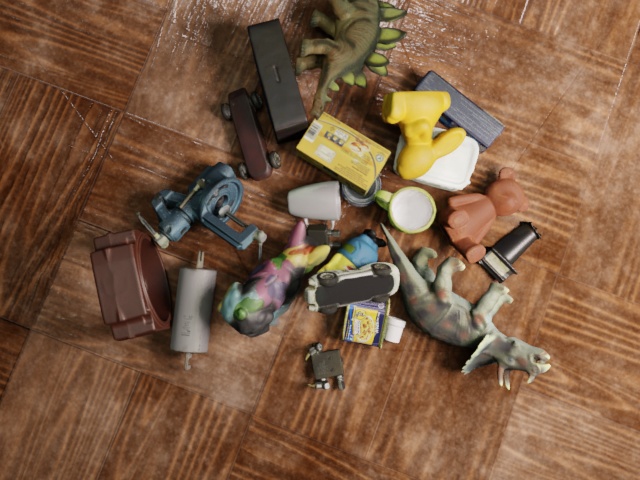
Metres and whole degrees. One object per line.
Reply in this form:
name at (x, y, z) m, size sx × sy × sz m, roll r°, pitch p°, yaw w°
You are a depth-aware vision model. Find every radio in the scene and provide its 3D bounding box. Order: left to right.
radio at (-0.086, -0.321, 1.117) m, size 0.073 × 0.131 × 0.229 m, roll -14°, pitch 84°, yaw -2°

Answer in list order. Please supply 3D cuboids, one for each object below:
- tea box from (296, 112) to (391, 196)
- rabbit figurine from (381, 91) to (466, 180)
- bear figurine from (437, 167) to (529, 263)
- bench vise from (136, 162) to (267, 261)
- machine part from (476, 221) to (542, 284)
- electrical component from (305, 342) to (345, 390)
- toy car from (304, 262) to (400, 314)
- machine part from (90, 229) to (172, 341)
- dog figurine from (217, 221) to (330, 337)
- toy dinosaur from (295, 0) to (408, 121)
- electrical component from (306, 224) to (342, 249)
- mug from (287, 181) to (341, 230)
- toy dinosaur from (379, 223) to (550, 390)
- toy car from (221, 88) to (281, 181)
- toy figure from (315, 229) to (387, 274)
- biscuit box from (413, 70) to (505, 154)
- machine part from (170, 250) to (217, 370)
tea box at (0.047, -0.176, 1.097) m, size 0.170 × 0.068 × 0.098 m, roll 33°, pitch 87°, yaw 2°
rabbit figurine at (0.197, -0.206, 1.068) m, size 0.162 × 0.122 × 0.173 m, roll 1°, pitch 97°, yaw -9°
bear figurine at (0.345, -0.056, 1.095) m, size 0.196 × 0.132 × 0.120 m, roll -27°, pitch 106°, yaw 2°
bench vise at (-0.217, -0.045, 1.079) m, size 0.241 × 0.128 × 0.223 m, roll 33°, pitch 60°, yaw 22°
machine part at (0.402, 0.021, 1.128) m, size 0.084 × 0.039 × 0.139 m, roll 43°, pitch 88°, yaw 13°
electrical component at (0.010, 0.259, 1.099) m, size 0.078 × 0.045 × 0.102 m, roll -4°, pitch 84°, yaw 1°
toy car at (0.062, 0.090, 1.033) m, size 0.202 × 0.056 × 0.073 m, roll -8°, pitch 111°, yaw -22°
machine part at (-0.356, 0.086, 1.040) m, size 0.087 × 0.201 × 0.201 m, roll -12°, pitch 84°, yaw -3°
dog figurine at (-0.081, 0.070, 1.050) m, size 0.108 × 0.191 × 0.219 m, roll 42°, pitch 108°, yaw 11°
toy dinosaur at (0.076, -0.445, 1.122) m, size 0.198 × 0.105 × 0.471 m, roll 21°, pitch 73°, yaw -8°
electrical component at (-0.002, -0.003, 1.121) m, size 0.094 × 0.063 × 0.021 m, roll 1°, pitch 45°, yaw 8°
mug at (-0.012, -0.070, 1.124) m, size 0.107 × 0.081 × 0.109 m, roll 1°, pitch 110°, yaw 8°
toy dinosaur at (0.257, 0.141, 1.081) m, size 0.405 × 0.131 × 0.192 m, roll 29°, pitch 84°, yaw 9°
toy car at (-0.147, -0.223, 1.146) m, size 0.089 × 0.053 × 0.202 m, roll -19°, pitch 83°, yaw 18°
toy figure at (0.055, 0.057, 1.104) m, size 0.082 × 0.089 × 0.180 m, roll 42°, pitch 77°, yaw 3°
biscuit box at (0.291, -0.273, 1.147) m, size 0.203 × 0.059 × 0.063 m, roll 40°, pitch 87°, yaw 4°
machine part at (-0.258, 0.142, 1.095) m, size 0.079 × 0.079 × 0.243 m, roll 6°, pitch 83°, yaw 1°
